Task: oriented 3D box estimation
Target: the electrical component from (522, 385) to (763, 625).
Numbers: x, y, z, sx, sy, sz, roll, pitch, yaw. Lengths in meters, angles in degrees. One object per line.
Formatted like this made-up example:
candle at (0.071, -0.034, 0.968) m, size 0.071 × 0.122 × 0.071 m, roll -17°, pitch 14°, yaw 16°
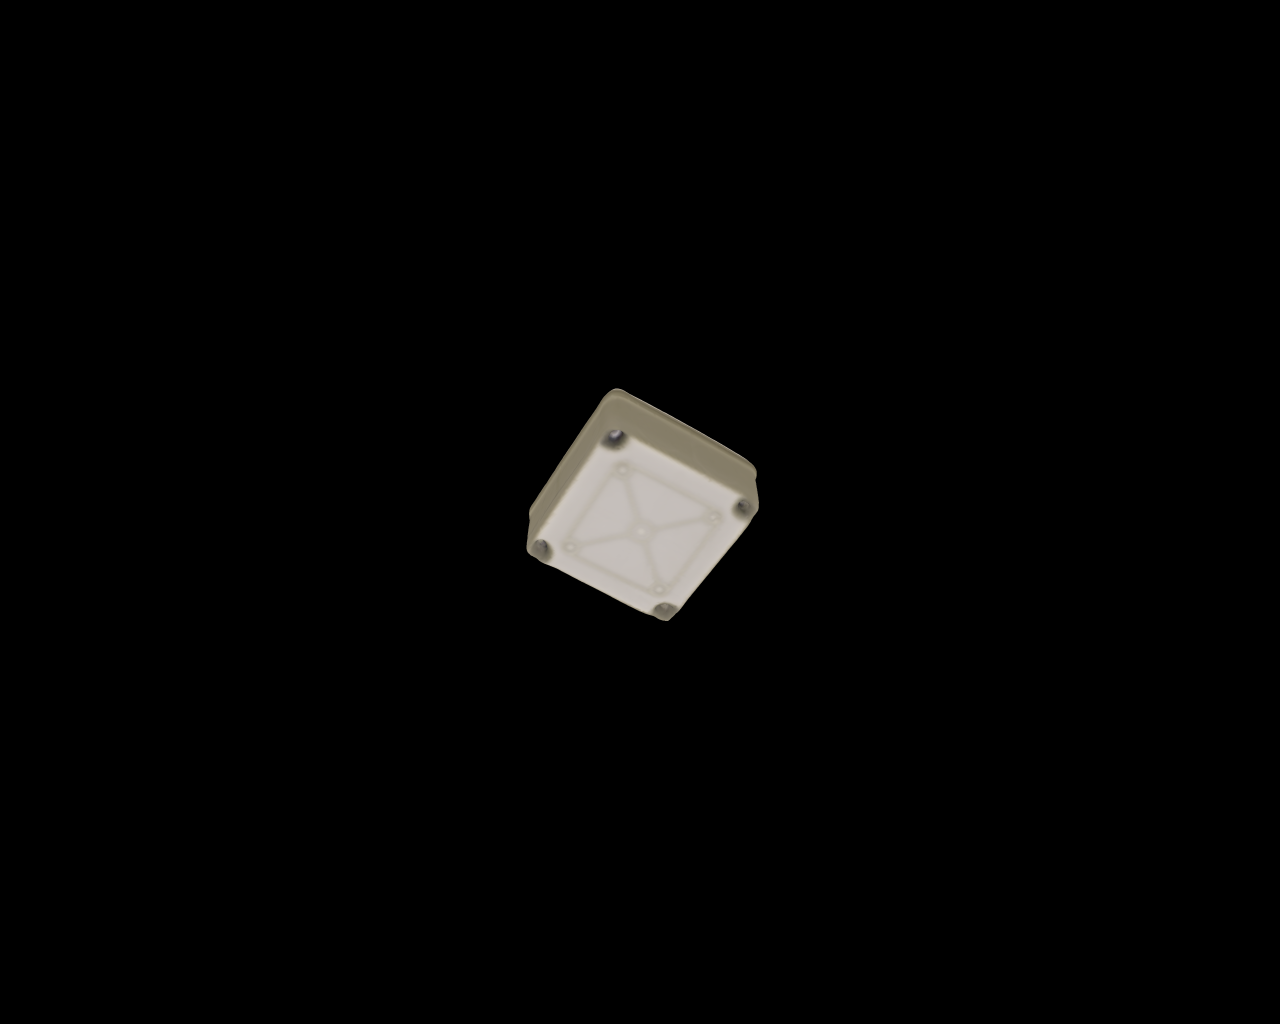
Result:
electrical component at (0.001, -0.003, 0.650) m, size 0.109 × 0.108 × 0.056 m, roll 28°, pitch 28°, yaw -16°
